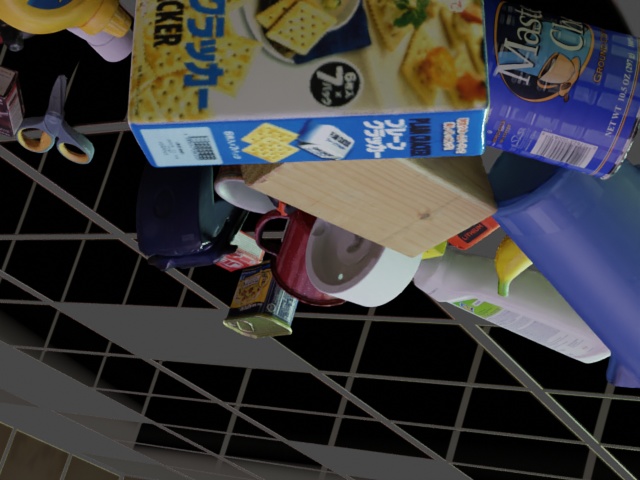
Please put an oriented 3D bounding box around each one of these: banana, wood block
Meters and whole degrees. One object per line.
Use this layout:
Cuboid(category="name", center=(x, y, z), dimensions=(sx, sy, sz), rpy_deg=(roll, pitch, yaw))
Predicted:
Cuboid(category="banana", center=(0.242, -0.002, 1.004), dimensions=(0.198, 0.037, 0.069), rpy_deg=(-20, 132, 31))
Cuboid(category="wood block", center=(0.035, -0.066, 0.802), dimensions=(0.091, 0.090, 0.205), rpy_deg=(-30, 148, 28))

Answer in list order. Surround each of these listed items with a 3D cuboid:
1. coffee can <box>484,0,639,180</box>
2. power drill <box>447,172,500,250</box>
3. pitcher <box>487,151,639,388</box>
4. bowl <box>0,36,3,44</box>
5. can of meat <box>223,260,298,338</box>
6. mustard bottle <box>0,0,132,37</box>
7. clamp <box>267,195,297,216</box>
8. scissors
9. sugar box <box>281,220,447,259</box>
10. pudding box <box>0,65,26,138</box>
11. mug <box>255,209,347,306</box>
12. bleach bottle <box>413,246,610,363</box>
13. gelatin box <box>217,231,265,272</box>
Cuboid(category="coffee can", center=(0.149, -0.110, 0.754), dimensions=(0.140, 0.102, 0.103), rpy_deg=(16, 158, 1))
Cuboid(category="power drill", center=(0.083, -0.063, 0.978), dimensions=(0.187, 0.057, 0.185), rpy_deg=(23, 157, -10))
Cuboid(category="pitcher", center=(0.258, 0.002, 0.896), dimensions=(0.242, 0.149, 0.145), rpy_deg=(42, 147, -22))
Cuboid(category="bowl", center=(-0.358, -0.202, 0.955), dimensions=(0.162, 0.055, 0.162), rpy_deg=(14, 158, 6))
Cuboid(category="can of meat", center=(-0.070, 0.075, 1.375), dimensions=(0.057, 0.084, 0.102), rpy_deg=(30, 154, -31))
Cuboid(category="mustard bottle", center=(-0.219, -0.208, 0.785), dimensions=(0.191, 0.096, 0.058), rpy_deg=(33, 153, -35))
Cuboid(category="clamp", center=(-0.018, -0.094, 0.908), dimensions=(0.165, 0.036, 0.210), rpy_deg=(20, 144, 21))
Cuboid(category="scissors", center=(-0.265, -0.122, 1.132), dimensions=(0.096, 0.016, 0.202), rpy_deg=(25, 157, -26))
Cuboid(category="sugar box", center=(0.046, -0.007, 1.149), dimensions=(0.093, 0.048, 0.177), rpy_deg=(29, 154, -29))
Cuboid(category="pudding box", center=(-0.362, -0.155, 1.088), dimensions=(0.113, 0.039, 0.090), rpy_deg=(18, 158, -3))
Cuboid(category="mug", center=(-0.007, 0.001, 1.058), dimensions=(0.117, 0.093, 0.082), rpy_deg=(18, 130, -2))
Cuboid(category="bleach bottle", center=(0.206, 0.060, 1.176), dimensions=(0.250, 0.068, 0.103), rpy_deg=(21, 157, -6))
Cuboid(category="gelatin box", center=(-0.123, 0.006, 1.318), dimensions=(0.089, 0.030, 0.073), rpy_deg=(29, 155, -28))
